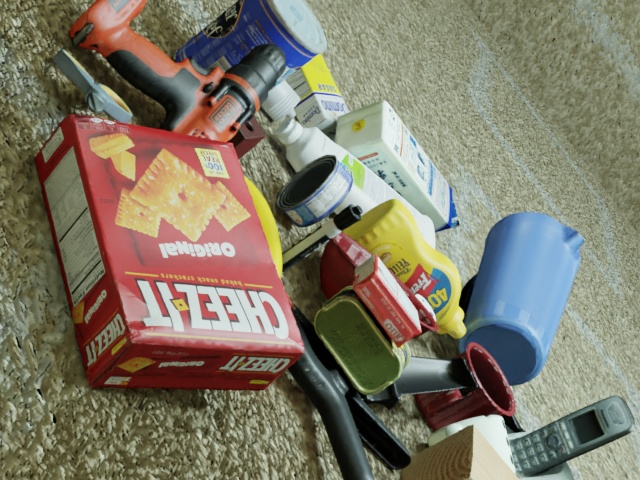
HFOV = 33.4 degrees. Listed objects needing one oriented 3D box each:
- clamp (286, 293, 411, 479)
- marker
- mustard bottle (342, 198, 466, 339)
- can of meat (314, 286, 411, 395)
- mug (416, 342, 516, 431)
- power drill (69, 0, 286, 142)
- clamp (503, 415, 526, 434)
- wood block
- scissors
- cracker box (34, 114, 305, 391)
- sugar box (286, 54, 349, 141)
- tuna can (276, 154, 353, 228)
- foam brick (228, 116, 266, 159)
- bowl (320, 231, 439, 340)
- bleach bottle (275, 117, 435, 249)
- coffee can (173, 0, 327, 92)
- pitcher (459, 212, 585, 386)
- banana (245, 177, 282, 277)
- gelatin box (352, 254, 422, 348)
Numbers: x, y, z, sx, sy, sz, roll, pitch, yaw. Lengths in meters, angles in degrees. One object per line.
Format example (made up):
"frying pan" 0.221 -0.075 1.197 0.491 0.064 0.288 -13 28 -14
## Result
"clamp" 0.015 0.146 1.016 0.210 0.036 0.164 59 13 18
"marker" -0.007 0.001 1.061 0.020 0.121 0.020 44 25 -27
"mustard bottle" 0.111 0.047 1.270 0.191 0.096 0.058 48 21 -18
"can of meat" 0.040 0.097 1.036 0.102 0.057 0.084 53 8 3
"mug" 0.157 0.176 1.203 0.093 0.082 0.117 61 23 12
"power drill" -0.136 -0.182 1.049 0.187 0.057 0.184 45 57 -13
"clamp" 0.242 0.246 1.337 0.171 0.039 0.120 54 28 -13
"wood block" 0.176 0.298 1.062 0.206 0.091 0.090 50 23 -13
"scissors" -0.203 -0.133 0.908 0.096 0.016 0.202 43 2 -1
"cracker box" -0.119 0.009 0.843 0.163 0.072 0.214 8 49 -41
"sugar box" -0.016 -0.214 1.442 0.093 0.048 0.176 14 45 -59
"tuna can" -0.005 -0.054 1.189 0.033 0.086 0.086 48 23 -23
"foam brick" -0.105 -0.125 1.130 0.078 0.051 0.053 58 23 5
"bowl" 0.052 0.060 1.154 0.162 0.055 0.162 41 9 -8
"bleach bottle" 0.041 -0.063 1.327 0.250 0.068 0.102 43 25 -23
"coffee can" -0.078 -0.211 1.186 0.102 0.140 0.103 44 25 -27
"pitcher" 0.250 0.082 1.399 0.145 0.149 0.242 17 36 12
"banana" -0.070 -0.001 1.057 0.069 0.037 0.198 5 47 -32
"gelatin box" 0.063 0.058 1.023 0.073 0.030 0.089 53 9 -7
